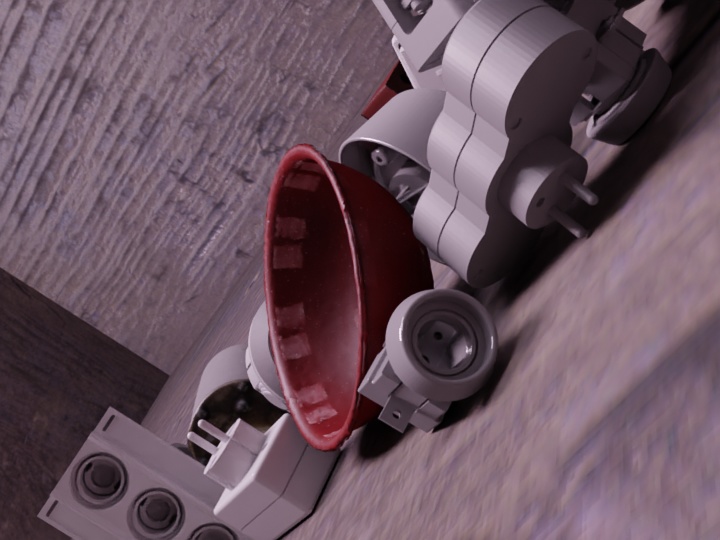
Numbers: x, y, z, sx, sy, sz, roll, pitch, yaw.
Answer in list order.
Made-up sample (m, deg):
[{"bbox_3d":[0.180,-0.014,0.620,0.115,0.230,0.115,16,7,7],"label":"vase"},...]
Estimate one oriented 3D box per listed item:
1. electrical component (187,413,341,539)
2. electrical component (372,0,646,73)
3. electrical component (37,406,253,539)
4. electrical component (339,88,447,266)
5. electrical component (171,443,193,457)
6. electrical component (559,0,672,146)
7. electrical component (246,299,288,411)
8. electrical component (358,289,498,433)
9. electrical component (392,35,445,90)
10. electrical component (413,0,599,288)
[{"bbox_3d":[-0.064,0.111,0.617,0.065,0.077,0.047,-48,11,49],"label":"electrical component"},{"bbox_3d":[0.105,-0.162,0.503,0.186,0.060,0.105,-26,-10,-31],"label":"electrical component"},{"bbox_3d":[-0.128,0.152,0.683,0.078,0.121,0.063,-57,5,-7],"label":"electrical component"},{"bbox_3d":[0.038,-0.047,0.581,0.064,0.099,0.099,-53,5,-32],"label":"electrical component"},{"bbox_3d":[-0.125,0.159,0.750,0.055,0.089,0.050,-56,8,3],"label":"electrical component"},{"bbox_3d":[0.104,-0.088,0.481,0.048,0.055,0.066,-61,9,-32],"label":"electrical component"},{"bbox_3d":[-0.031,0.050,0.669,0.080,0.080,0.051,-59,2,-23],"label":"electrical component"},{"bbox_3d":[0.031,0.036,0.461,0.066,0.048,0.055,-59,1,-24],"label":"electrical component"},{"bbox_3d":[0.075,-0.166,0.887,0.062,0.096,0.061,-21,22,20],"label":"electrical component"},{"bbox_3d":[0.071,-0.043,0.455,0.052,0.074,0.138,-28,-34,-30],"label":"electrical component"}]
